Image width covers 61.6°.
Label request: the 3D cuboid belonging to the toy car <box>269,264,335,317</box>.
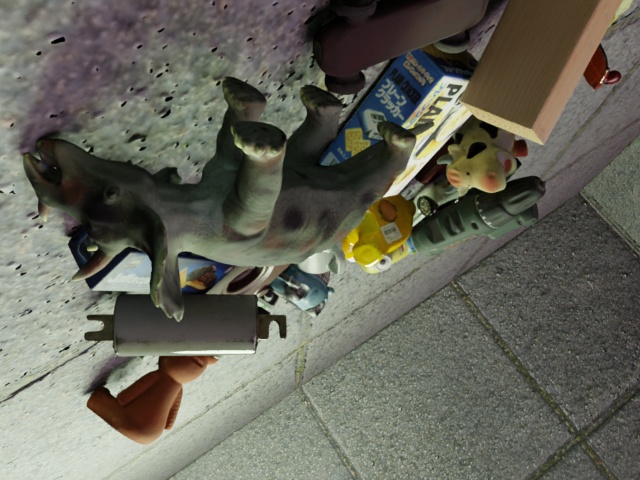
[{"bbox_3d":[-0.034,0.056,0.906,0.103,0.109,0.161,-56,154,-12],"label":"toy car"}]

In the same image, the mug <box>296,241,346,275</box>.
[{"bbox_3d":[-0.002,-0.002,0.795,0.081,0.110,0.107,-26,147,-16],"label":"mug"}]

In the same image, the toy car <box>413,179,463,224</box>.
[{"bbox_3d":[0.187,-0.053,0.964,0.073,0.056,0.201,-20,166,-23],"label":"toy car"}]

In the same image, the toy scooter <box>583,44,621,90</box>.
[{"bbox_3d":[0.333,-0.244,0.747,0.184,0.135,0.075,-34,164,-4],"label":"toy scooter"}]

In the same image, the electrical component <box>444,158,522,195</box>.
[{"bbox_3d":[0.281,-0.143,0.942,0.134,0.115,0.058,-25,162,-26],"label":"electrical component"}]

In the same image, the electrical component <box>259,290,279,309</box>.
[{"bbox_3d":[-0.100,0.089,0.900,0.021,0.063,0.094,-57,179,-16],"label":"electrical component"}]

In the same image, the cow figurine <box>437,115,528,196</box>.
[{"bbox_3d":[0.228,-0.139,0.772,0.127,0.195,0.085,-16,130,14],"label":"cow figurine"}]

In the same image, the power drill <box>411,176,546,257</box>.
[{"bbox_3d":[0.274,-0.041,0.847,0.232,0.086,0.207,-28,174,38],"label":"power drill"}]

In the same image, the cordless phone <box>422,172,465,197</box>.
[{"bbox_3d":[0.211,-0.084,1.058,0.146,0.089,0.184,-42,151,19],"label":"cordless phone"}]

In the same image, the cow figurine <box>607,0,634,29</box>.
[{"bbox_3d":[0.347,-0.329,0.616,0.068,0.098,0.167,-21,158,-25],"label":"cow figurine"}]

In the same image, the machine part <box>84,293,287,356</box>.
[{"bbox_3d":[-0.163,0.104,0.666,0.243,0.079,0.079,0,154,-9],"label":"machine part"}]

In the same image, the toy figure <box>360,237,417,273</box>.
[{"bbox_3d":[0.165,0.010,1.178,0.180,0.082,0.089,-33,161,-18],"label":"toy figure"}]

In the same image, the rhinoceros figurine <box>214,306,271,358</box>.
[{"bbox_3d":[-0.145,0.137,0.894,0.112,0.073,0.190,-38,156,11],"label":"rhinoceros figurine"}]

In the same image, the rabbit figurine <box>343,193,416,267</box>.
[{"bbox_3d":[0.069,-0.023,0.903,0.162,0.122,0.173,-34,179,-42],"label":"rabbit figurine"}]

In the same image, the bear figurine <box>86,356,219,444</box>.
[{"bbox_3d":[-0.273,0.233,0.905,0.120,0.132,0.196,45,66,-39],"label":"bear figurine"}]

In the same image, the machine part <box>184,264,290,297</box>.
[{"bbox_3d":[-0.115,0.040,0.758,0.179,0.056,0.179,-33,161,-13],"label":"machine part"}]

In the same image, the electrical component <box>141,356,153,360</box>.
[{"bbox_3d":[-0.228,0.133,0.798,0.102,0.045,0.078,-28,162,-28],"label":"electrical component"}]

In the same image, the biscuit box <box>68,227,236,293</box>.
[{"bbox_3d":[-0.170,0.016,0.581,0.063,0.059,0.202,-40,162,12],"label":"biscuit box"}]

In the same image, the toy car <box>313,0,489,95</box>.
[{"bbox_3d":[0.080,-0.204,0.502,0.202,0.053,0.089,-29,145,-22],"label":"toy car"}]

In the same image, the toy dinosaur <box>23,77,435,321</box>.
[{"bbox_3d":[-0.034,-0.036,0.496,0.405,0.131,0.192,-5,134,-44],"label":"toy dinosaur"}]
